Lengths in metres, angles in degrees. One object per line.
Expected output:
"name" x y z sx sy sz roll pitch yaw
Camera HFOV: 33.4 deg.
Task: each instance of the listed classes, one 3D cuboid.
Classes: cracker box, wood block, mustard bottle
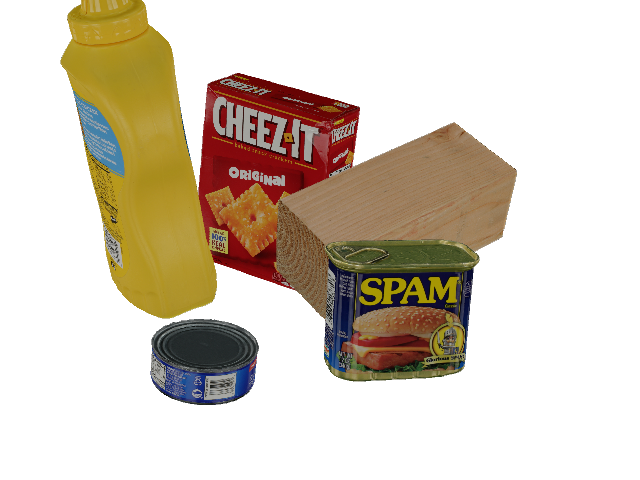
"cracker box" -0.054 -0.063 1.203 0.164 0.214 0.072 19 27 24
"wood block" 0.069 -0.018 0.981 0.205 0.090 0.091 -26 50 -27
"mustard bottle" -0.104 -0.057 0.594 0.058 0.191 0.096 -19 34 -19

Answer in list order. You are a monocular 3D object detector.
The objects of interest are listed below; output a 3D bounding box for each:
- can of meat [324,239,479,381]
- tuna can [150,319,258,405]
"can of meat" 0.053 0.047 0.731 0.102 0.084 0.057 -1 16 -13
"tuna can" -0.094 0.097 0.859 0.086 0.034 0.086 5 22 -2
